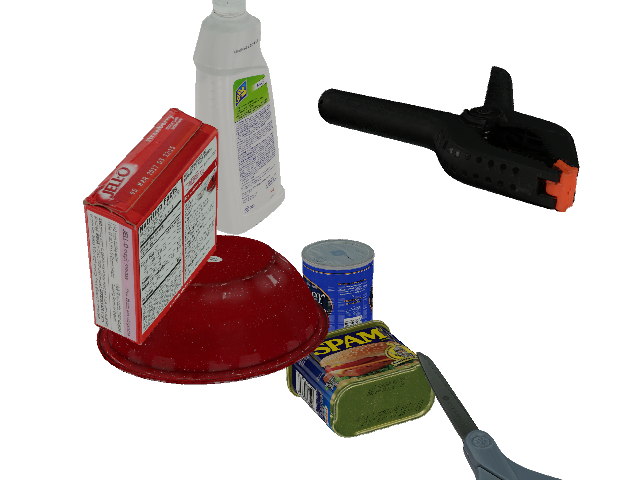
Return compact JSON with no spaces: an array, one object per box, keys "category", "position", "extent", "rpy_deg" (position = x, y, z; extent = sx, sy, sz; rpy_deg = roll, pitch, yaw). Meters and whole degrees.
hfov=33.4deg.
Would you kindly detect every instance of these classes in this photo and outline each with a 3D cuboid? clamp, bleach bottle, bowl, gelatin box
[{"category":"clamp","position":[0.101,-0.074,0.746],"extent":[0.164,0.036,0.210],"rpy_deg":[-9,30,-16]},{"category":"bleach bottle","position":[-0.083,-0.134,1.069],"extent":[0.068,0.251,0.102],"rpy_deg":[20,40,24]},{"category":"bowl","position":[-0.075,0.037,0.734],"extent":[0.162,0.055,0.162],"rpy_deg":[-1,21,0]},{"category":"gelatin box","position":[-0.079,-0.006,0.504],"extent":[0.030,0.089,0.073],"rpy_deg":[23,49,14]}]

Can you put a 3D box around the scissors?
[{"category":"scissors","position":[0.117,0.131,0.642],"extent":[0.096,0.016,0.201],"rpy_deg":[2,32,-4]}]

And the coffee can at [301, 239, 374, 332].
[{"category":"coffee can","position":[0.025,0.081,1.524],"extent":[0.103,0.140,0.103],"rpy_deg":[-1,21,0]}]

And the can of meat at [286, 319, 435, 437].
[{"category":"can of meat","position":[0.034,0.116,0.894],"extent":[0.102,0.057,0.084],"rpy_deg":[-12,25,-23]}]
